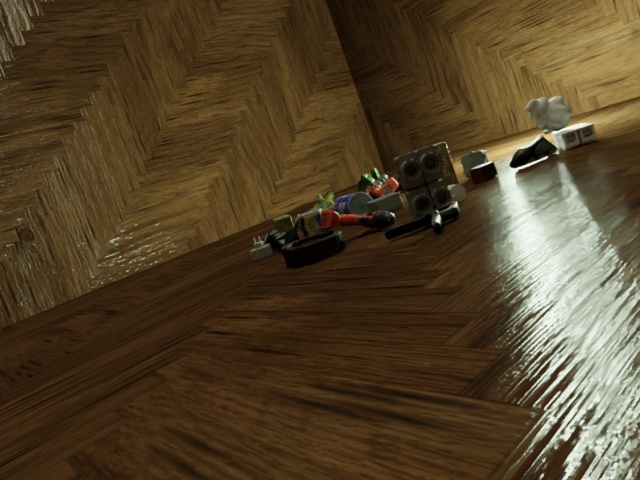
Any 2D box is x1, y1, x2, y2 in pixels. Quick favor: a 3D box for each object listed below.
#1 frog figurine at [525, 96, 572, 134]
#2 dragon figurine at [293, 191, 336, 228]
[{"bbox_3d":[0.839,-0.472,1.889,0.158,0.136,0.125,30,14,-34],"label":"frog figurine"},{"bbox_3d":[0.007,-0.118,2.342,0.246,0.121,0.408,-43,15,-26],"label":"dragon figurine"}]
